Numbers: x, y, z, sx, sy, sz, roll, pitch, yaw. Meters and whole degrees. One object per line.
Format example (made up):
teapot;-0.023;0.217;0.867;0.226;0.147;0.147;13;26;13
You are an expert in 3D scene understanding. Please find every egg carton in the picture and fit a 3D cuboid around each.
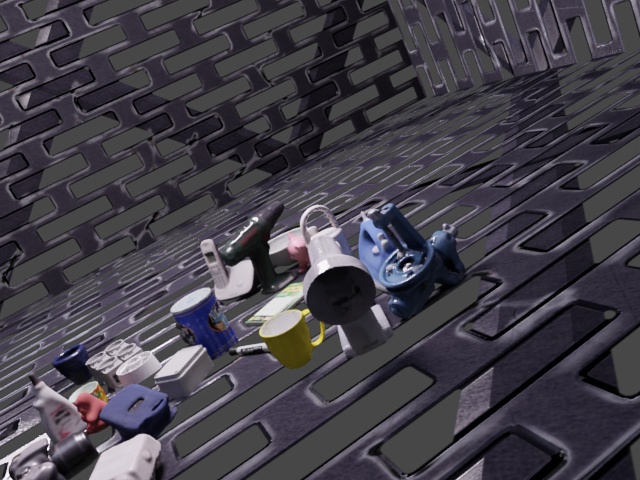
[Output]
egg carton;-0.316;0.387;0.934;0.107;0.069;0.150;-25;16;2

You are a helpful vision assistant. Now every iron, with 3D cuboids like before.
iron;0.142;0.021;1.266;0.118;0.141;0.258;-26;16;-1

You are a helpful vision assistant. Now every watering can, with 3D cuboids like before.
watering can;0.011;0.006;1.419;0.101;0.194;0.172;-37;19;-35

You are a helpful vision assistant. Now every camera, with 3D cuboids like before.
camera;-0.485;0.414;1.052;0.137;0.101;0.142;-33;17;-24

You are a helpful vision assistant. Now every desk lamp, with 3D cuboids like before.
desk lamp;0.043;0.102;1.026;0.118;0.214;0.203;-25;16;2

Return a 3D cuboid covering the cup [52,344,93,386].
cup;-0.663;0.342;1.568;0.091;0.095;0.117;-26;16;1

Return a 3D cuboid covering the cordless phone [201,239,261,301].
cordless phone;-0.260;0.076;1.634;0.147;0.185;0.094;-17;18;27

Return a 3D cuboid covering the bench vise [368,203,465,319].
bench vise;0.173;0.013;1.099;0.121;0.220;0.208;-12;21;40

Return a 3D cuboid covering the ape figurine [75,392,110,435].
ape figurine;-0.489;0.367;1.226;0.076;0.092;0.077;-29;16;-12

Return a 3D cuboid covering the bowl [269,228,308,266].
bowl;-0.094;0.031;1.723;0.167;0.075;0.167;-24;16;7

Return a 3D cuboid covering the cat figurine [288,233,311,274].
cat figurine;-0.048;0.024;1.596;0.067;0.118;0.128;-19;17;22

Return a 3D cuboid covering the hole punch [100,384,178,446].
hole punch;-0.350;0.335;1.112;0.100;0.091;0.109;-16;19;31

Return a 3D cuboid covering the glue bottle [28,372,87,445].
glue bottle;-0.580;0.359;1.240;0.037;0.173;0.078;-11;21;42

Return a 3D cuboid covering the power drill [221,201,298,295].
power drill;-0.149;0.031;1.560;0.230;0.209;0.075;-36;19;-31
